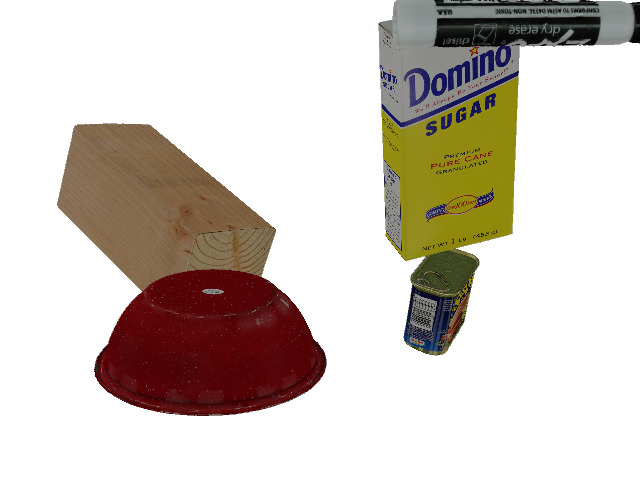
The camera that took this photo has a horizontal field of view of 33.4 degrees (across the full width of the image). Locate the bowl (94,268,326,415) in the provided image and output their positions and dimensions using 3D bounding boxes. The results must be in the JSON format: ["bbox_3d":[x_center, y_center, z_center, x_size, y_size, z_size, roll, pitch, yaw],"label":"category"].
[{"bbox_3d":[-0.075,0.060,0.737,0.162,0.055,0.162,1,18,-1],"label":"bowl"}]

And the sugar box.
[{"bbox_3d":[0.093,-0.077,0.770,0.093,0.176,0.048,-14,36,-14],"label":"sugar box"}]

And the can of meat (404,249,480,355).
[{"bbox_3d":[0.133,0.067,1.191,0.057,0.084,0.102,18,31,18],"label":"can of meat"}]

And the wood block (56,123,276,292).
[{"bbox_3d":[-0.146,-0.022,0.976,0.090,0.091,0.206,-6,34,-44],"label":"wood block"}]

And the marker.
[{"bbox_3d":[0.089,-0.085,0.420,0.121,0.020,0.020,-1,0,-2],"label":"marker"}]
